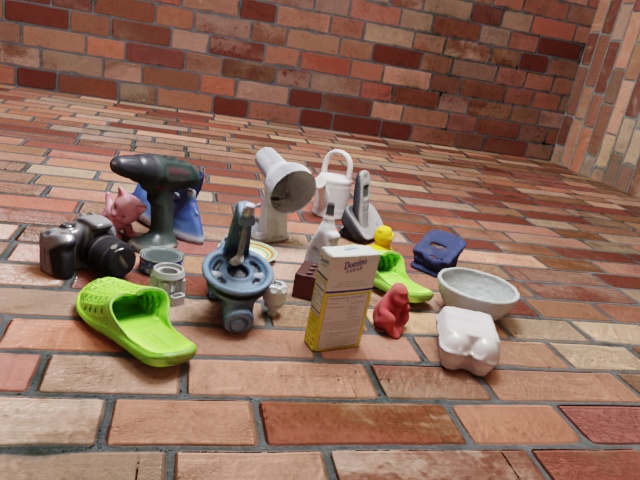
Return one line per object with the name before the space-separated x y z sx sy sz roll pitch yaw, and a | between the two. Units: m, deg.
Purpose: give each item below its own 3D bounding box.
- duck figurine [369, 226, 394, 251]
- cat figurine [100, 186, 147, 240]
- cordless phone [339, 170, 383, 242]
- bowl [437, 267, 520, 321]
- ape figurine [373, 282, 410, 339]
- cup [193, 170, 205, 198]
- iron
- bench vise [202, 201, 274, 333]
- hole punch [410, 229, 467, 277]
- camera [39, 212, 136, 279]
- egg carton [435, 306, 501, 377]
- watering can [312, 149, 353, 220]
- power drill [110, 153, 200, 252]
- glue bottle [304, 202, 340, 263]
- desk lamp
duck figurine | 0.146 0.008 1.381 0.077 0.086 0.105 22 23 31
cat figurine | -0.431 -0.064 1.242 0.127 0.118 0.067 25 24 37
cordless phone | 0.123 -0.096 1.512 0.094 0.185 0.148 18 21 22
bowl | 0.315 0.121 1.166 0.167 0.075 0.167 9 19 -3
ape figurine | 0.137 0.122 1.047 0.078 0.092 0.075 -4 24 -35
cup | -0.361 -0.141 1.527 0.092 0.095 0.117 1 21 -26
iron | -0.343 -0.098 1.346 0.257 0.141 0.119 26 25 38
bench vise | -0.155 0.022 0.984 0.122 0.220 0.206 -4 24 -35
hole punch | 0.286 0.032 1.379 0.108 0.091 0.101 23 23 32
camera | -0.417 0.014 1.055 0.136 0.101 0.144 22 23 31
egg carton | 0.255 0.173 0.999 0.107 0.069 0.150 11 19 3
watering can | 0.041 -0.161 1.640 0.101 0.194 0.173 12 19 5
power drill | -0.346 -0.082 1.198 0.075 0.208 0.230 19 21 24
glue bottle | 0.011 0.004 1.191 0.077 0.173 0.037 24 24 35
desk lamp | -0.111 -0.104 1.372 0.118 0.213 0.202 -4 24 -35
